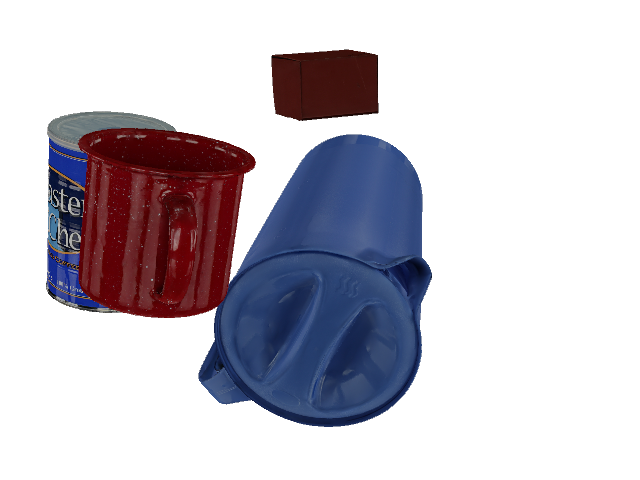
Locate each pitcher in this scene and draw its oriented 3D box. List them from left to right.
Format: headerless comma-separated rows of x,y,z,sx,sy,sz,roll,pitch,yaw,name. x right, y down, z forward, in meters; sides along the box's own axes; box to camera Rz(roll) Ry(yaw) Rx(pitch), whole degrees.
0.005,0.018,0.778,0.149,0.145,0.242,9,27,5,pitcher

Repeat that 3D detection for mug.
-0.082,-0.006,0.561,0.093,0.081,0.117,2,18,-21,mug

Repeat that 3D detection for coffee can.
-0.173,-0.025,0.879,0.103,0.140,0.103,5,21,-2,coffee can

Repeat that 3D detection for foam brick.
0.004,-0.133,0.909,0.078,0.051,0.053,-9,18,-27,foam brick
